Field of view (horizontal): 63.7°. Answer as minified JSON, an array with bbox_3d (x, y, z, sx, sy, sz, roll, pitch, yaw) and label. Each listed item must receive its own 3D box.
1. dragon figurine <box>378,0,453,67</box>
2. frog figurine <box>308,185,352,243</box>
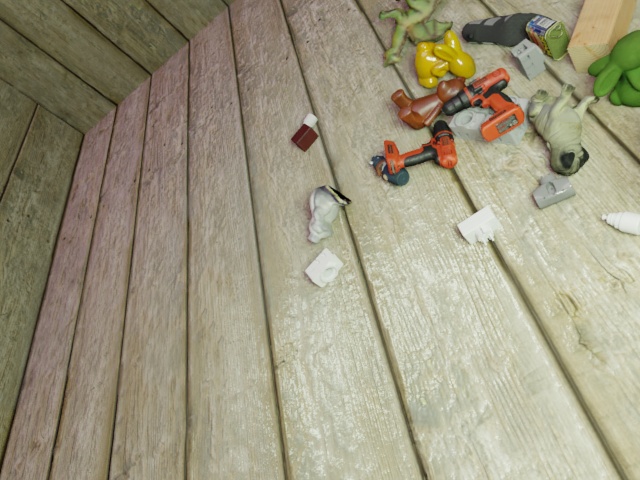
[{"bbox_3d":[0.355,-0.744,1.725,0.407,0.121,0.247,-39,59,15],"label":"dragon figurine"},{"bbox_3d":[0.005,-0.076,1.503,0.158,0.122,0.139,-51,7,13],"label":"frog figurine"}]
